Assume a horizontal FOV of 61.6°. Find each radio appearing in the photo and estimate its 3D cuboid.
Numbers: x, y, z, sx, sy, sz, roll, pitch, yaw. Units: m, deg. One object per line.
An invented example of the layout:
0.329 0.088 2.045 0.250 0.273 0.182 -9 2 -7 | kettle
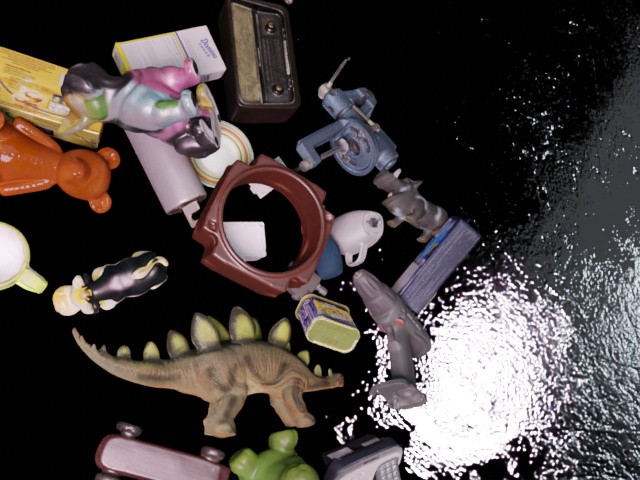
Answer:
-0.117 -0.340 1.028 0.131 0.073 0.229 -2 79 -26 | radio

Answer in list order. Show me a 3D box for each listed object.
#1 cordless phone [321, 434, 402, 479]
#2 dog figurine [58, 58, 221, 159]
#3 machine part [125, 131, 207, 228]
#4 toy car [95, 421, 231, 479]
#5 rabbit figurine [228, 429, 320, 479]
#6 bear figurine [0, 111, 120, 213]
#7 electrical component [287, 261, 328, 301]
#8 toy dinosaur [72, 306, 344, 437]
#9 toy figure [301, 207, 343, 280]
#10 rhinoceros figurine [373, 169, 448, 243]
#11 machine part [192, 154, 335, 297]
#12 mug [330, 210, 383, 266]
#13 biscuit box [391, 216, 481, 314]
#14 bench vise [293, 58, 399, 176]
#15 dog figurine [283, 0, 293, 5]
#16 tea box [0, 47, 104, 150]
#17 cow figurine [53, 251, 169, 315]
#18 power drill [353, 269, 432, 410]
0.085 0.448 0.938 0.146 0.089 0.184 -11 87 -28 | cordless phone
-0.277 -0.193 0.816 0.219 0.191 0.108 -6 62 6 | dog figurine
-0.261 -0.132 0.906 0.079 0.079 0.243 -27 92 -29 | machine part
-0.238 0.343 0.817 0.202 0.053 0.089 22 59 -16 | toy car
-0.057 0.388 0.829 0.121 0.170 0.159 -9 81 -27 | rabbit figurine
-0.407 -0.110 0.803 0.196 0.132 0.120 16 88 -17 | bear figurine
-0.031 0.084 0.999 0.094 0.021 0.063 40 64 -14 | electrical component
-0.149 0.213 0.869 0.471 0.105 0.198 8 67 -34 | toy dinosaur
-0.002 -0.004 1.012 0.058 0.064 0.154 -20 75 4 | toy figure
0.192 -0.075 1.119 0.190 0.073 0.112 34 67 -16 | rhinoceros figurine
-0.089 -0.023 0.888 0.201 0.087 0.201 30 69 -18 | machine part
0.072 -0.008 1.024 0.081 0.107 0.109 15 70 -21 | mug
0.230 0.048 1.069 0.063 0.059 0.202 39 92 -12 | biscuit box
0.036 -0.208 1.051 0.240 0.129 0.223 -34 92 -33 | bench vise
-0.118 -0.535 1.025 0.190 0.172 0.121 -14 74 -36 | dog figurine
-0.427 -0.220 0.849 0.169 0.068 0.098 16 70 -21 | tea box
-0.316 0.069 0.819 0.167 0.098 0.068 -25 96 -29 | cow figurine
0.127 0.187 0.972 0.231 0.086 0.207 44 29 -35 | power drill
